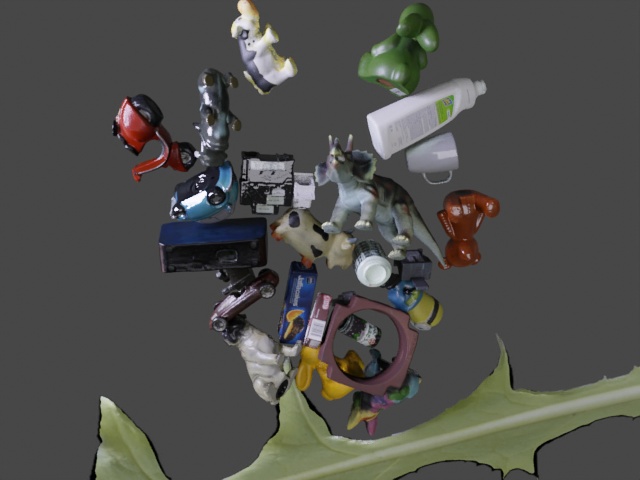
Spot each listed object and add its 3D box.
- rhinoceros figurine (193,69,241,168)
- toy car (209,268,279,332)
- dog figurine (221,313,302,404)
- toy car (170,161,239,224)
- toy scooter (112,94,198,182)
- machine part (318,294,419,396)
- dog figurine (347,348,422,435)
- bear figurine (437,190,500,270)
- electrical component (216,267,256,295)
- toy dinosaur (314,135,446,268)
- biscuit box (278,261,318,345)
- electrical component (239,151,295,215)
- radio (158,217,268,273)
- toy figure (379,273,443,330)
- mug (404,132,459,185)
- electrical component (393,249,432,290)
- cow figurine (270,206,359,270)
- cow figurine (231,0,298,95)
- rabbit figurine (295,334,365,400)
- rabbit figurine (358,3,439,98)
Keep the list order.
[{"bbox_3d":[-0.210,-0.236,1.049,0.073,0.112,0.190,-8,105,-36],"label":"rhinoceros figurine"},{"bbox_3d":[-0.180,0.134,1.234,0.202,0.089,0.053,-34,115,9],"label":"toy car"},{"bbox_3d":[-0.157,0.279,1.267,0.191,0.121,0.172,20,96,27],"label":"dog figurine"},{"bbox_3d":[-0.229,-0.083,1.121,0.162,0.109,0.102,-28,134,15],"label":"toy car"},{"bbox_3d":[-0.346,-0.189,1.069,0.135,0.075,0.183,-34,120,9],"label":"toy scooter"},{"bbox_3d":[0.109,0.239,1.236,0.201,0.087,0.201,19,84,-3],"label":"machine part"},{"bbox_3d":[0.151,0.403,1.366,0.108,0.192,0.219,20,95,-23],"label":"dog figurine"},{"bbox_3d":[0.330,-0.011,1.223,0.120,0.132,0.195,-5,109,-4],"label":"bear figurine"},{"bbox_3d":[-0.189,0.068,1.216,0.102,0.078,0.045,-30,139,12],"label":"electrical component"},{"bbox_3d":[0.132,-0.079,1.161,0.404,0.131,0.192,25,66,-35],"label":"toy dinosaur"},{"bbox_3d":[-0.054,0.150,1.275,0.063,0.059,0.202,6,113,-11],"label":"biscuit box"},{"bbox_3d":[-0.115,-0.118,1.144,0.115,0.058,0.134,4,114,-8],"label":"electrical component"},{"bbox_3d":[-0.224,0.009,1.145,0.230,0.131,0.073,-5,113,-7],"label":"radio"},{"bbox_3d":[0.228,0.147,1.306,0.089,0.082,0.180,-38,112,12],"label":"toy figure"},{"bbox_3d":[0.240,-0.173,1.164,0.107,0.081,0.109,-9,120,8],"label":"mug"},{"bbox_3d":[0.219,0.067,1.245,0.075,0.119,0.047,-2,116,-5],"label":"electrical component"},{"bbox_3d":[-0.002,-0.004,1.202,0.195,0.085,0.127,41,105,-18],"label":"cow figurine"},{"bbox_3d":[-0.122,-0.366,1.025,0.098,0.068,0.167,-30,115,13],"label":"cow figurine"},{"bbox_3d":[0.010,0.306,1.346,0.162,0.122,0.173,-36,101,19],"label":"rabbit figurine"},{"bbox_3d":[0.161,-0.378,1.028,0.121,0.159,0.170,22,94,-7],"label":"rabbit figurine"}]
